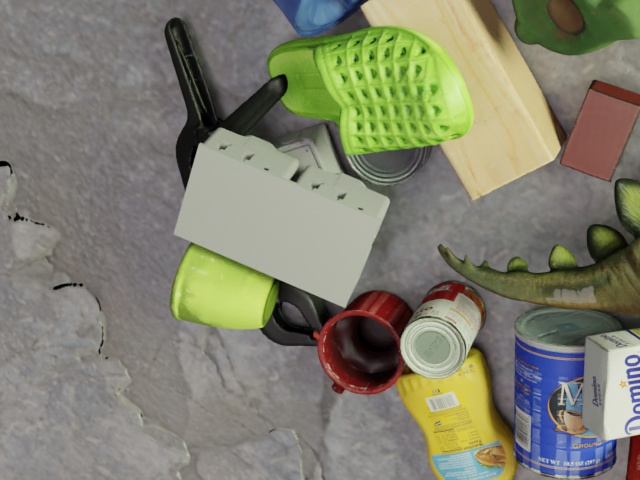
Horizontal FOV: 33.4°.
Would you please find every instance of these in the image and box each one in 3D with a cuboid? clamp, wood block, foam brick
[{"bbox_3d":[-0.116,-0.119,1.115,0.165,0.036,0.210,39,131,26],"label":"clamp"},{"bbox_3d":[0.136,-0.154,0.994,0.090,0.090,0.206,-28,97,26],"label":"wood block"},{"bbox_3d":[-0.056,0.053,1.164,0.171,0.039,0.120,24,117,12],"label":"clamp"},{"bbox_3d":[0.261,-0.101,0.987,0.051,0.053,0.078,22,114,12],"label":"foam brick"}]

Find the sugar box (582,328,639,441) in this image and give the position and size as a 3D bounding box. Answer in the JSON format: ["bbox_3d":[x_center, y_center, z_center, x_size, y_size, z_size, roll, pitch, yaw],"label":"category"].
[{"bbox_3d":[0.332,0.125,0.990,0.176,0.048,0.093,-9,109,-18],"label":"sugar box"}]

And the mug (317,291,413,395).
[{"bbox_3d":[0.048,0.113,1.120,0.093,0.081,0.117,31,115,8],"label":"mug"}]

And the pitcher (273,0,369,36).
[{"bbox_3d":[-0.045,-0.310,0.983,0.243,0.144,0.149,50,118,12],"label":"pitcher"}]

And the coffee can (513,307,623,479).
[{"bbox_3d":[0.242,0.148,1.050,0.103,0.102,0.140,3,109,19],"label":"coffee can"}]

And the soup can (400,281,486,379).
[{"bbox_3d":[0.124,0.090,1.074,0.069,0.102,0.068,7,110,18],"label":"soup can"}]

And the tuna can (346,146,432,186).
[{"bbox_3d":[0.069,-0.099,1.068,0.086,0.033,0.086,6,110,18],"label":"tuna can"}]

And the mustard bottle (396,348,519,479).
[{"bbox_3d":[0.157,0.213,1.127,0.096,0.058,0.191,-18,100,24],"label":"mustard bottle"}]

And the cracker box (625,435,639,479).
[{"bbox_3d":[0.356,0.281,1.019,0.072,0.164,0.213,-17,101,22],"label":"cracker box"}]
